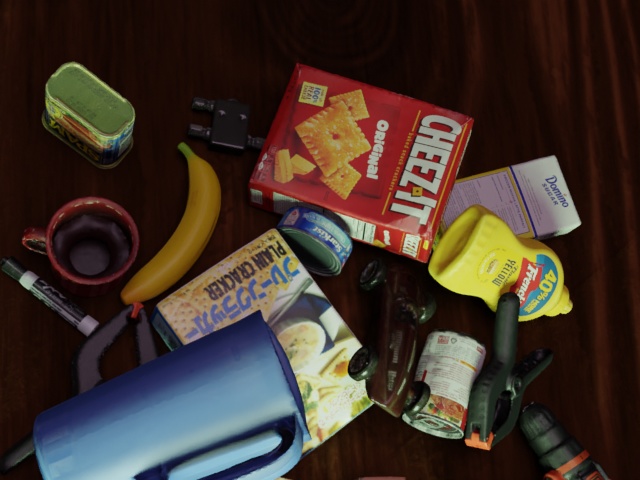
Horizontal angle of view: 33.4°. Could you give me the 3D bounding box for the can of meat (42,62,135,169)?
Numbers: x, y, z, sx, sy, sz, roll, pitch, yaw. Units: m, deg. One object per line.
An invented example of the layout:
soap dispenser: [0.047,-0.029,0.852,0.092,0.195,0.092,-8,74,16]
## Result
can of meat: [-0.248,-0.134,1.149,0.102,0.084,0.057,37,68,-1]

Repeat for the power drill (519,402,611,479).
power drill: [0.231,0.282,1.132,0.187,0.057,0.184,-25,73,-35]

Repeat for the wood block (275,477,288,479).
wood block: [-0.060,0.340,1.041,0.090,0.090,0.206,16,69,-10]

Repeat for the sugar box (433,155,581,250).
sugar box: [0.210,-0.035,1.255,0.176,0.048,0.093,-13,77,-20]

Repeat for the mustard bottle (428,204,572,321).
mustard bottle: [0.218,0.040,1.204,0.191,0.058,0.096,28,100,-31]

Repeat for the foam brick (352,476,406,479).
foam brick: [0.061,0.286,1.110,0.051,0.053,0.078,-1,74,-15]

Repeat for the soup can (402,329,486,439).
soup can: [0.136,0.156,1.163,0.068,0.069,0.102,23,68,-6]

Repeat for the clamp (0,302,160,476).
clamp: [-0.207,0.169,1.087,0.164,0.036,0.210,24,71,-7]

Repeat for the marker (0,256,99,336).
marker: [-0.283,0.057,1.113,0.121,0.020,0.020,38,67,0]

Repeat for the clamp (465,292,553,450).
clamp: [0.198,0.144,1.158,0.120,0.039,0.171,56,49,-26]

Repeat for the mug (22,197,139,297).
mug: [-0.249,0.010,1.104,0.117,0.082,0.093,9,71,-12]

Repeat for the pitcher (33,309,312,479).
pitcher: [-0.134,0.175,0.993,0.242,0.149,0.145,-22,85,-3]

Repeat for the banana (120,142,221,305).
banana: [-0.152,-0.010,1.162,0.070,0.037,0.197,14,67,10]

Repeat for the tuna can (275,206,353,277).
tuna can: [-0.008,0.001,1.166,0.086,0.086,0.033,32,65,-3]

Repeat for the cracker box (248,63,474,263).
cracker box: [0.046,-0.089,1.193,0.214,0.072,0.164,18,68,8]
